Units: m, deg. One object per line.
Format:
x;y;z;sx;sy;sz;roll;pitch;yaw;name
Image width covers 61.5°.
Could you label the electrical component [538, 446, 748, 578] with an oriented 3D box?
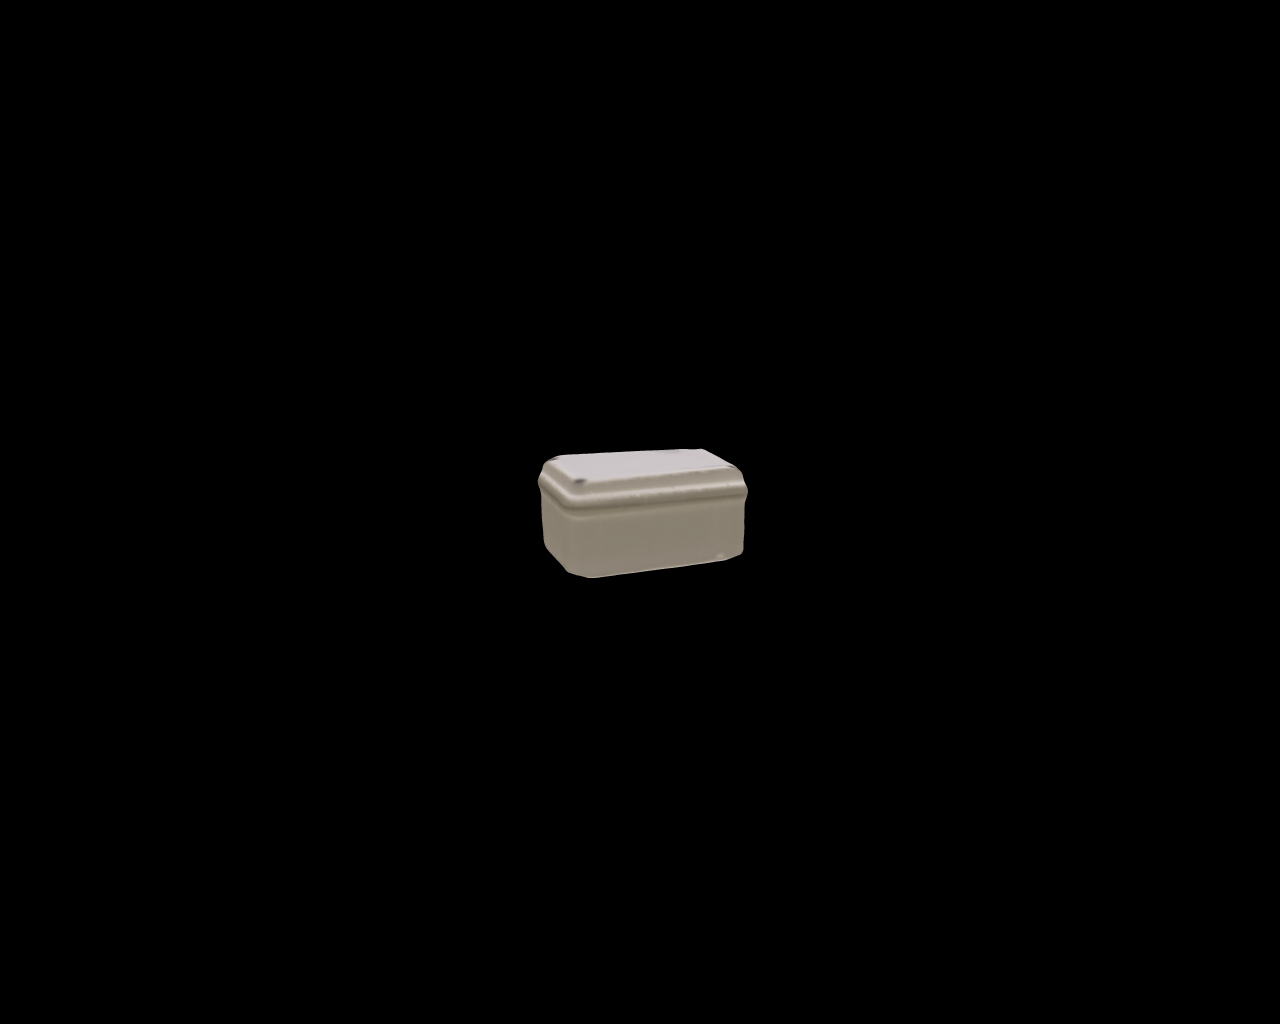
0.001;-0.003;0.650;0.113;0.057;0.078;-5;16;-18;electrical component
